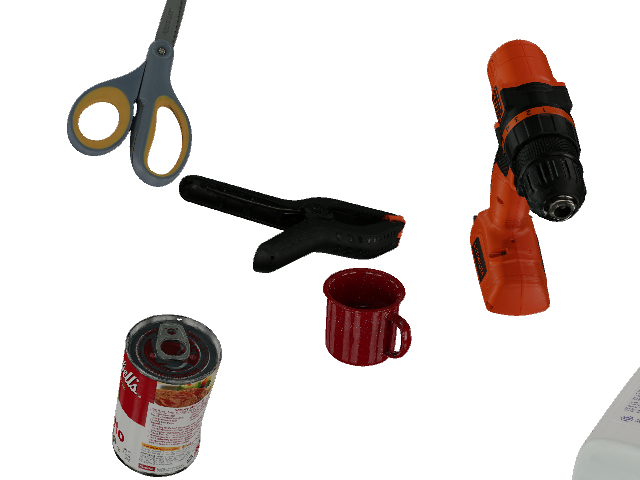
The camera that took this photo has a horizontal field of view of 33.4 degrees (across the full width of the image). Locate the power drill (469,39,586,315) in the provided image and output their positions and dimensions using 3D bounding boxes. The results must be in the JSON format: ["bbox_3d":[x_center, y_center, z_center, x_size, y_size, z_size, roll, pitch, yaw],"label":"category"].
[{"bbox_3d":[0.156,-0.032,0.811,0.057,0.188,0.184,0,43,-1],"label":"power drill"}]

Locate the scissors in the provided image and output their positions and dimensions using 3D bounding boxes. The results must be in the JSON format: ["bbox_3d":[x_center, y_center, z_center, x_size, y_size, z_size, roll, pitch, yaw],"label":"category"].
[{"bbox_3d":[-0.136,-0.131,0.778,0.096,0.202,0.016,3,-26,-19],"label":"scissors"}]

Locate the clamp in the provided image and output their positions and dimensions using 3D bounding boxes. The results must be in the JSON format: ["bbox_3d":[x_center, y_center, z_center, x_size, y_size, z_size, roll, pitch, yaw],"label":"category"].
[{"bbox_3d":[-0.007,-0.009,0.954,0.209,0.036,0.165,6,23,-28],"label":"clamp"}]

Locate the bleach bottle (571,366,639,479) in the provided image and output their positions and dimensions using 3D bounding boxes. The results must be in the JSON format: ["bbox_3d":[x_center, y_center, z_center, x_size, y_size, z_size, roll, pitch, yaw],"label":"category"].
[{"bbox_3d":[0.243,0.099,0.647,0.103,0.068,0.250,18,29,29],"label":"bleach bottle"}]

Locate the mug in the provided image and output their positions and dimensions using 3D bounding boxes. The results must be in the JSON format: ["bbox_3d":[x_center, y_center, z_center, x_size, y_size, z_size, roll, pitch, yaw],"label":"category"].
[{"bbox_3d":[0.056,0.094,1.212,0.117,0.081,0.093,26,37,35],"label":"mug"}]

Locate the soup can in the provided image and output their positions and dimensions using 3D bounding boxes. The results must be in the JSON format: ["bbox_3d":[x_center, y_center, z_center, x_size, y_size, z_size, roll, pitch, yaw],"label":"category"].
[{"bbox_3d":[-0.113,0.113,0.774,0.068,0.102,0.068,10,37,-8],"label":"soup can"}]
